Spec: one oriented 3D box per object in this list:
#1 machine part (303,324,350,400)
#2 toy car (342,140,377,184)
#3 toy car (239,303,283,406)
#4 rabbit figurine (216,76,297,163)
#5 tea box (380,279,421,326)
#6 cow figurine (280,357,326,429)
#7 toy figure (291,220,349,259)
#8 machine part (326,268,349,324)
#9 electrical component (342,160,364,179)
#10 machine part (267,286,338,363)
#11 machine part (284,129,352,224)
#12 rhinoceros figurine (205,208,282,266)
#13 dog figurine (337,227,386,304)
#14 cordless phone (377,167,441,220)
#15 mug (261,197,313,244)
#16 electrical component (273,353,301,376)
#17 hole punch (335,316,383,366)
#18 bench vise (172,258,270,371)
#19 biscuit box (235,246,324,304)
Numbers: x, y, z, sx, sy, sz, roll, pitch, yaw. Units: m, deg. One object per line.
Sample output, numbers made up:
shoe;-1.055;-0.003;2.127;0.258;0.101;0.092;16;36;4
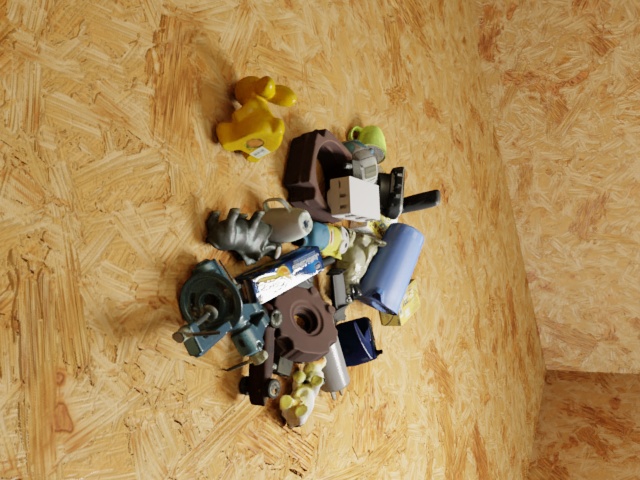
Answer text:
machine part;0.016;0.274;1.293;0.079;0.079;0.243;-35;114;-54
toy car;0.105;-0.191;1.460;0.109;0.103;0.161;-19;105;-30
toy car;-0.115;0.228;1.084;0.053;0.089;0.202;13;73;-52
rabbit figurine;-0.135;-0.271;1.102;0.122;0.162;0.173;17;52;-43
tea box;0.248;0.193;1.674;0.169;0.068;0.098;-26;107;-57
cow figurine;-0.031;0.339;1.212;0.098;0.068;0.167;92;22;-45
toy figure;-0.002;-0.008;1.308;0.180;0.089;0.082;6;108;-47
machine part;0.042;0.139;1.332;0.084;0.039;0.138;-6;96;-54
electrical component;0.086;-0.170;1.366;0.094;0.021;0.063;-7;91;-58
machine part;-0.041;0.180;1.171;0.179;0.056;0.179;23;46;-27
machine part;0.003;-0.154;1.333;0.201;0.087;0.201;36;56;-51
rhinoceros figurine;-0.147;-0.005;1.088;0.190;0.073;0.112;16;70;-55
dog figurine;0.087;0.072;1.444;0.190;0.121;0.172;-70;165;6
cordless phone;0.253;-0.141;1.505;0.088;0.184;0.146;30;61;-44
mug;-0.075;-0.044;1.175;0.081;0.107;0.109;-44;123;-53
electrical component;-0.077;0.258;1.181;0.102;0.045;0.078;44;49;-45
hole punch;0.073;0.258;1.343;0.092;0.142;0.116;9;64;-58
bench vise;-0.181;0.149;0.950;0.240;0.129;0.223;-40;112;-72
biscuit box;-0.082;0.072;1.147;0.203;0.059;0.062;-26;108;-41
